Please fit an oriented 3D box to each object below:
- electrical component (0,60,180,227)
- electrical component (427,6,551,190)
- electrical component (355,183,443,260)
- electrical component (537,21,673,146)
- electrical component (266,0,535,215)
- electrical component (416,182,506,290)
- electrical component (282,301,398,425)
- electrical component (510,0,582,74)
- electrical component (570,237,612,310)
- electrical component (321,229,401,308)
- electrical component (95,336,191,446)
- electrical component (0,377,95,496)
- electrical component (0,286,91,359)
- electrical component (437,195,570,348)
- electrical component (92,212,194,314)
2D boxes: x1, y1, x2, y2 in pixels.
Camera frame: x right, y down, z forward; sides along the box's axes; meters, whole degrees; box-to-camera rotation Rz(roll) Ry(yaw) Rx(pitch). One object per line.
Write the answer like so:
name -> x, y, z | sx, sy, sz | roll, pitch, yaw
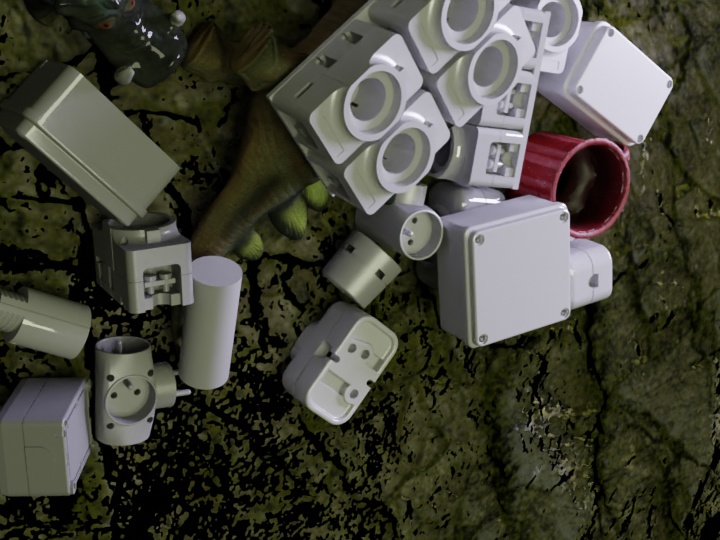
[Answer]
electrical component -> -0.196, -0.090, 0.770 | 0.057, 0.078, 0.113 | -52, 124, -10
electrical component -> 0.098, -0.152, 0.919 | 0.062, 0.089, 0.150 | 1, 105, -31
electrical component -> 0.036, -0.056, 0.920 | 0.043, 0.077, 0.079 | 4, 103, -31
electrical component -> 0.230, -0.175, 1.011 | 0.113, 0.057, 0.078 | 29, 89, -34
electrical component -> 0.038, -0.142, 0.785 | 0.186, 0.060, 0.105 | -45, 134, -12
electrical component -> 0.087, -0.030, 0.973 | 0.059, 0.054, 0.095 | 2, 104, -32
electrical component -> -0.020, 0.078, 0.940 | 0.054, 0.059, 0.095 | 39, 84, -34
electrical component -> 0.158, -0.223, 0.953 | 0.050, 0.056, 0.089 | 2, 104, -31
electrical component -> 0.184, 0.000, 1.016 | 0.059, 0.095, 0.053 | -15, 113, -26
electrical component -> 0.000, 0.000, 0.931 | 0.047, 0.055, 0.055 | -49, 123, -4
electrical component -> -0.173, 0.094, 0.862 | 0.079, 0.044, 0.077 | -5, 108, -30
electrical component -> -0.239, 0.121, 0.811 | 0.061, 0.096, 0.061 | 0, 108, -2
electrical component -> -0.247, 0.035, 0.799 | 0.081, 0.043, 0.043 | 21, 94, -34
electrical component -> 0.125, -0.001, 0.937 | 0.109, 0.056, 0.108 | -15, 112, -27
electrical component -> -0.164, -0.010, 0.807 | 0.050, 0.089, 0.055 | -10, 110, -28
